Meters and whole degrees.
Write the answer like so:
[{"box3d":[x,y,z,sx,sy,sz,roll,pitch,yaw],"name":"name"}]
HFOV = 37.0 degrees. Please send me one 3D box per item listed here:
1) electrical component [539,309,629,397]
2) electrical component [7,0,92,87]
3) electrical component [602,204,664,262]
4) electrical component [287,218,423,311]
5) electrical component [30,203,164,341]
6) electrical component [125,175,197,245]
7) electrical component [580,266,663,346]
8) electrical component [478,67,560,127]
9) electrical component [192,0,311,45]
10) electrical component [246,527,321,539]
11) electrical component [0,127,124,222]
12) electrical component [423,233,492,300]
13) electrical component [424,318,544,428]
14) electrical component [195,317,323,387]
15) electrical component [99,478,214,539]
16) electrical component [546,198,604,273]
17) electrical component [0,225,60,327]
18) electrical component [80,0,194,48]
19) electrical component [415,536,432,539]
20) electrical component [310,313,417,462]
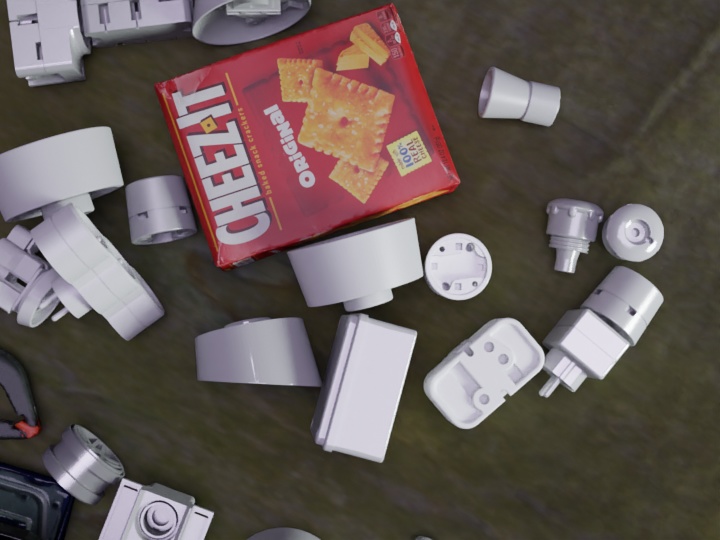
[{"box3d":[0.177,0.076,0.904,0.047,0.065,0.076,40,86,0],"name":"electrical component"},{"box3d":[-0.261,-0.206,0.908,0.056,0.050,0.089,-8,87,-2],"name":"electrical component"},{"box3d":[0.227,-0.030,0.914,0.048,0.062,0.048,0,87,-3],"name":"electrical component"},{"box3d":[0.000,0.000,0.883,0.108,0.108,0.060,-15,93,-3],"name":"electrical component"},{"box3d":[-0.222,0.014,0.863,0.074,0.138,0.052,-36,49,-4],"name":"electrical component"},{"box3d":[-0.168,-0.050,0.902,0.055,0.055,0.047,-12,84,-3],"name":"electrical component"},{"box3d":[0.224,0.030,0.916,0.055,0.055,0.047,39,82,0],"name":"electrical component"},{"box3d":[0.139,-0.147,0.928,0.065,0.044,0.044,11,86,-7],"name":"electrical component"},{"box3d":[-0.090,-0.227,0.895,0.099,0.099,0.064,-2,81,-3],"name":"electrical component"},{"box3d":[-0.064,0.272,0.885,0.108,0.060,0.108,0,87,-3],"name":"electrical component"},{"box3d":[-0.246,-0.071,0.875,0.108,0.108,0.060,-19,94,-3],"name":"electrical component"},{"box3d":[0.081,-0.002,0.913,0.055,0.047,0.055,0,87,-2],"name":"electrical component"},{"box3d":[0.102,0.086,0.904,0.095,0.059,0.053,-40,89,-4],"name":"electrical component"},{"box3d":[-0.085,0.073,0.878,0.099,0.099,0.064,-11,82,-3],"name":"electrical component"},{"box3d":[-0.177,0.240,0.881,0.079,0.063,0.121,21,86,-1],"name":"electrical component"},{"box3d":[0.181,-0.029,0.922,0.048,0.048,0.062,10,93,-2],"name":"electrical component"},{"box3d":[-0.280,0.011,0.892,0.057,0.058,0.078,34,86,2],"name":"electrical component"},{"box3d":[-0.188,-0.227,0.912,0.089,0.050,0.055,-7,88,-3],"name":"electrical component"},{"box3d":[0.047,0.258,0.900,0.062,0.048,0.048,-43,89,3],"name":"electrical component"},{"box3d":[0.002,0.093,0.875,0.056,0.109,0.108,16,86,-4],"name":"electrical component"}]
